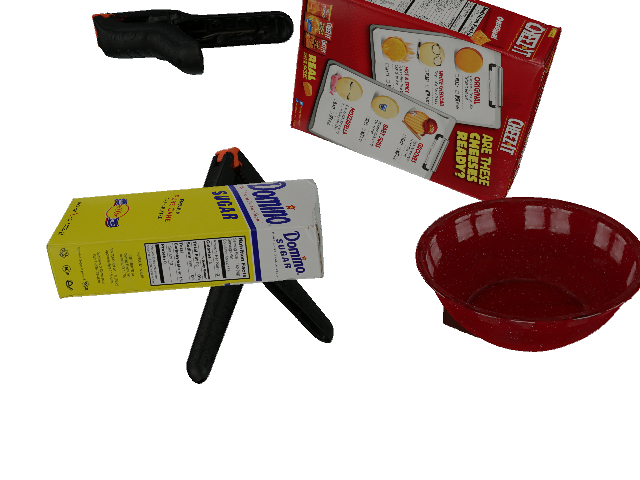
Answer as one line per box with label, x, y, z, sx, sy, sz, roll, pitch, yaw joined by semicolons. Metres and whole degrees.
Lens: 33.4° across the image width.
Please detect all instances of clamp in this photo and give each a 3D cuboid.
clamp;-0.109;-0.165;0.848;0.172;0.039;0.120;20;28;41
clamp;-0.061;0.019;0.997;0.164;0.210;0.036;-4;-1;-40

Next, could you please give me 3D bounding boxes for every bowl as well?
bowl;0.149;0.031;0.768;0.162;0.055;0.162;-3;32;1

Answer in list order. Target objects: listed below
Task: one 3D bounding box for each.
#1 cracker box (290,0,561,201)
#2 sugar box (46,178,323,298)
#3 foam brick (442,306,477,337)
cracker box;0.086;-0.142;0.945;0.214;0.164;0.072;21;49;12
sugar box;-0.087;-0.004;0.724;0.176;0.048;0.093;-7;23;1
foam brick;0.158;0.050;1.061;0.051;0.078;0.053;-12;20;-36
